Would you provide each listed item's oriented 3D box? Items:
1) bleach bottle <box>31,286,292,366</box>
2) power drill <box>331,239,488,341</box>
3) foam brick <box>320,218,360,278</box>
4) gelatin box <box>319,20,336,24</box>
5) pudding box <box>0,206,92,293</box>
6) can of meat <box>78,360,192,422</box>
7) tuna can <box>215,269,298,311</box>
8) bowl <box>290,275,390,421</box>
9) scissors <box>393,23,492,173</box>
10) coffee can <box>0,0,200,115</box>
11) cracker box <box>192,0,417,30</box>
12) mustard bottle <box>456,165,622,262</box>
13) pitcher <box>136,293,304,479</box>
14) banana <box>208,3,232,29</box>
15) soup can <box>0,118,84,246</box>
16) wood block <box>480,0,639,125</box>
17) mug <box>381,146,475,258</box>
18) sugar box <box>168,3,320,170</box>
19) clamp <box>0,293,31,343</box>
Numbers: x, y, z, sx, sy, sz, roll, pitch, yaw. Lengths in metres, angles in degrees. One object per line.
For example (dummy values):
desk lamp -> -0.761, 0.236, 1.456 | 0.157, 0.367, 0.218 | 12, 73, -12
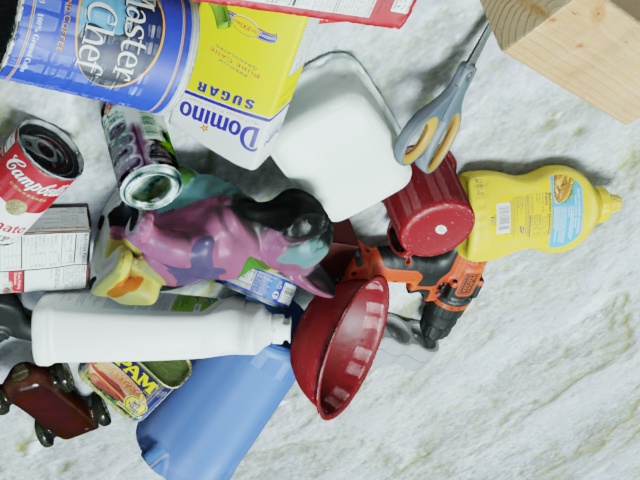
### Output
bleach bottle -> -0.155, 0.089, 1.082 | 0.251, 0.102, 0.068 | 2, 108, 1
power drill -> 0.094, 0.053, 1.221 | 0.187, 0.057, 0.185 | -3, 134, -22
foam brick -> -0.007, 0.001, 1.124 | 0.078, 0.051, 0.053 | 9, 132, -29
gelatin box -> 0.031, -0.221, 0.898 | 0.089, 0.030, 0.073 | -7, 139, -13
pudding box -> -0.282, 0.010, 1.041 | 0.113, 0.039, 0.090 | -4, 138, -20
can of meat -> -0.207, 0.141, 1.180 | 0.102, 0.057, 0.084 | 43, 123, -3
tuna can -> -0.066, 0.044, 1.123 | 0.086, 0.086, 0.034 | 25, 86, -40
bowl -> 0.014, 0.104, 1.116 | 0.055, 0.162, 0.162 | 21, 145, 21
scissors -> 0.120, -0.144, 0.982 | 0.096, 0.016, 0.202 | -22, 141, -44
coffee can -> -0.178, -0.161, 0.831 | 0.140, 0.103, 0.103 | 10, 133, -30
cracker box -> -0.047, -0.230, 0.754 | 0.213, 0.164, 0.072 | 2, 134, -24
mustard bottle -> 0.242, -0.033, 1.160 | 0.191, 0.058, 0.096 | -5, 101, -17
pitcher -> -0.099, 0.167, 1.236 | 0.144, 0.149, 0.243 | 23, 124, -20
banana -> -0.146, -0.228, 0.795 | 0.197, 0.069, 0.037 | 21, 150, -20
soup can -> -0.268, -0.051, 0.953 | 0.068, 0.068, 0.102 | 25, 125, -40
wood block -> 0.240, -0.189, 0.946 | 0.205, 0.091, 0.090 | 18, 137, -43
mug -> 0.104, -0.030, 1.107 | 0.093, 0.081, 0.117 | 10, 133, -30
sugar box -> -0.064, -0.150, 0.899 | 0.093, 0.048, 0.176 | 31, 130, 9
clamp -> -0.345, 0.096, 1.116 | 0.120, 0.039, 0.171 | -31, 142, 7
